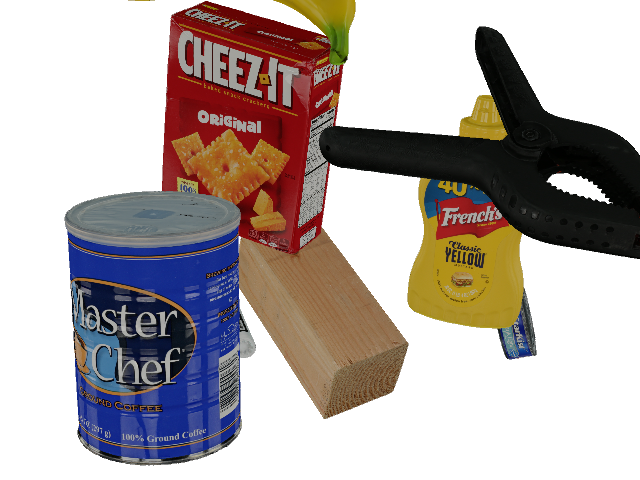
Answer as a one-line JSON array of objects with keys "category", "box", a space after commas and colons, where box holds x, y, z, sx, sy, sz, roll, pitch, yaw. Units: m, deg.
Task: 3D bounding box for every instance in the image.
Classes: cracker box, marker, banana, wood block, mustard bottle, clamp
[{"category": "cracker box", "box": [-0.073, -0.110, 1.064, 0.164, 0.214, 0.072, 20, 33, 21]}, {"category": "marker", "box": [-0.076, 0.070, 0.945, 0.020, 0.020, 0.121, 0, 19, -13]}, {"category": "banana", "box": [-0.050, -0.161, 0.661, 0.198, 0.069, 0.037, 21, -33, 32]}, {"category": "wood block", "box": [-0.003, 0.076, 1.152, 0.090, 0.090, 0.206, -17, 52, -25]}, {"category": "mustard bottle", "box": [0.129, -0.026, 0.889, 0.096, 0.192, 0.058, 11, 21, 17]}, {"category": "clamp", "box": [0.114, -0.048, 0.644, 0.164, 0.036, 0.210, -31, 53, -24]}]

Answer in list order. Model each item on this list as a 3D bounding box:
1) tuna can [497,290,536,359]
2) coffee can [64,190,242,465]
[{"category": "tuna can", "box": [0.225, 0.094, 1.236, 0.034, 0.086, 0.086, -12, -3, 15]}, {"category": "coffee can", "box": [-0.099, 0.050, 0.648, 0.103, 0.140, 0.103, 0, 16, 0]}]
